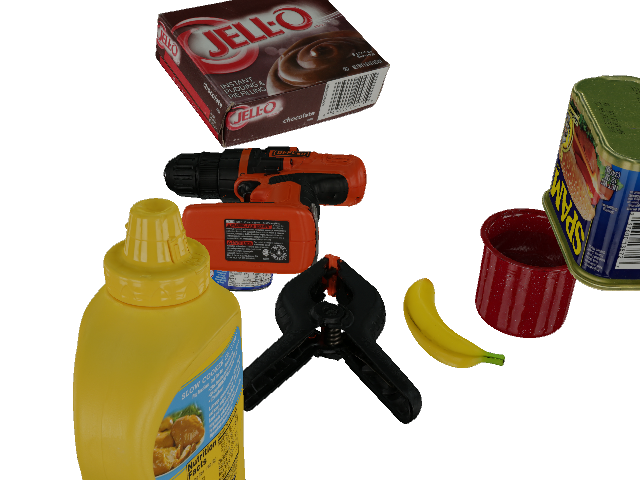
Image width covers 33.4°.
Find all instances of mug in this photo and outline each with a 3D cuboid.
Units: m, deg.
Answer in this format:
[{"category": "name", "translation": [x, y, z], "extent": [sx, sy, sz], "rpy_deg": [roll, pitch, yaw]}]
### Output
[{"category": "mug", "translation": [0.181, 0.024, 0.939], "extent": [0.093, 0.081, 0.117], "rpy_deg": [5, 35, 1]}]

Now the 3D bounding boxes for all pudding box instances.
[{"category": "pudding box", "translation": [-0.030, -0.108, 0.641], "extent": [0.113, 0.090, 0.039], "rpy_deg": [-17, -36, -30]}]

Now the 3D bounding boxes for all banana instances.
[{"category": "banana", "translation": [0.132, 0.096, 1.209], "extent": [0.069, 0.037, 0.198], "rpy_deg": [6, 23, -24]}]

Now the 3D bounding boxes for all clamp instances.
[{"category": "clamp", "translation": [0.016, 0.068, 0.739], "extent": [0.120, 0.039, 0.171], "rpy_deg": [14, 34, 3]}]

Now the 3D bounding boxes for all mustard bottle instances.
[{"category": "mustard bottle", "translation": [-0.065, 0.073, 0.445], "extent": [0.058, 0.192, 0.096], "rpy_deg": [12, 28, 20]}]

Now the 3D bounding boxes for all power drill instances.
[{"category": "power drill", "translation": [-0.060, -0.034, 0.897], "extent": [0.184, 0.057, 0.187], "rpy_deg": [1, 22, 8]}]

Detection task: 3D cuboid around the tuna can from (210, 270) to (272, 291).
[{"category": "tuna can", "translation": [-0.091, 0.025, 1.127], "extent": [0.086, 0.034, 0.086], "rpy_deg": [7, 16, -2]}]

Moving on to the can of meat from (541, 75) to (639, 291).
[{"category": "can of meat", "translation": [0.169, -0.035, 0.608], "extent": [0.057, 0.084, 0.102], "rpy_deg": [1, 37, -5]}]
